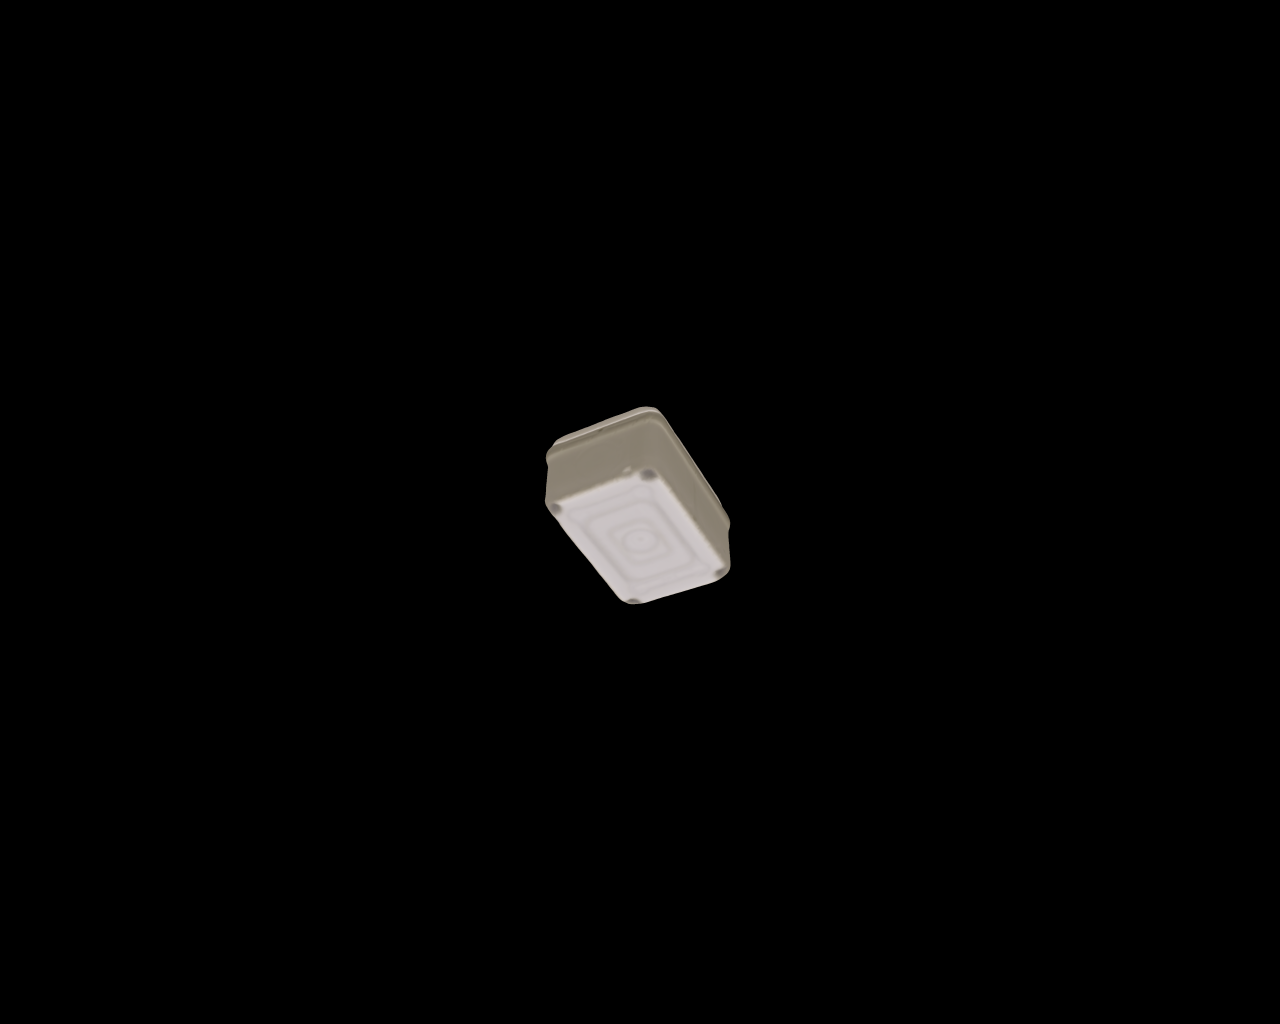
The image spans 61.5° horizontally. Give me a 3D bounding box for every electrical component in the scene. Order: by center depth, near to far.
[{"bbox_3d":[0.001,-0.003,0.650,0.078,0.057,0.113,-19,-46,19],"label":"electrical component"}]
